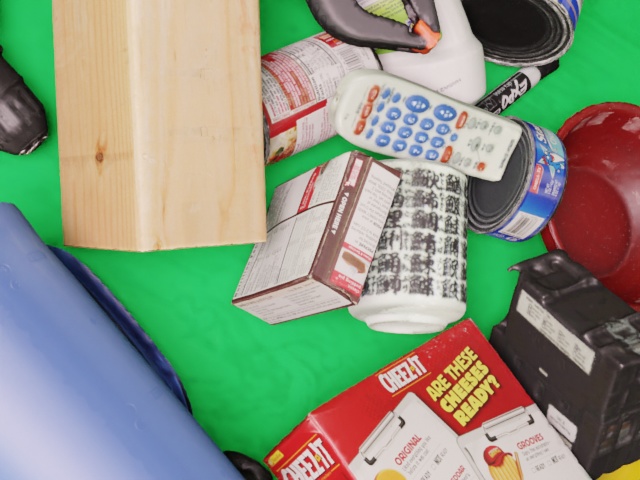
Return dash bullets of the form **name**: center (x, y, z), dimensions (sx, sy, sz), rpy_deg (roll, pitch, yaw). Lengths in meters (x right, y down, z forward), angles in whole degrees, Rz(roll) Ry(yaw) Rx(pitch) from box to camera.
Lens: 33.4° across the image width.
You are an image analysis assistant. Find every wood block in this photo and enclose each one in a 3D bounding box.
- **wood block**: center (-0.094, -0.100, 0.616), dimensions (0.090, 0.091, 0.206), rpy_deg (-5, 95, -41)

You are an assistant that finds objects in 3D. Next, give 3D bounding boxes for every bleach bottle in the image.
- **bleach bottle**: center (0.038, -0.173, 0.742), dimensions (0.251, 0.103, 0.068), rpy_deg (62, 25, -10)

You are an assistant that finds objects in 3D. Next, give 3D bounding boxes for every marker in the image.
- **marker**: center (0.142, -0.111, 0.810), dimensions (0.121, 0.020, 0.020), rpy_deg (-38, 95, -28)

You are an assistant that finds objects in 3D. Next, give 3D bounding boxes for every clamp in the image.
- **clamp**: center (0.015, -0.189, 0.677), dimensions (0.171, 0.039, 0.120), rpy_deg (33, 97, -6)

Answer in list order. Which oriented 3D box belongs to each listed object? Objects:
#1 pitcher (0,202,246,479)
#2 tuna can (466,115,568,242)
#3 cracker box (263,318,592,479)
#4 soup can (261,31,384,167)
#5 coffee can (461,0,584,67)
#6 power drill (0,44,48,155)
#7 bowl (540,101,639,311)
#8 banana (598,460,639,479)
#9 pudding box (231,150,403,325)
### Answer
- **pitcher**: center (-0.123, 0.105, 0.548), dimensions (0.149, 0.145, 0.243), rpy_deg (-43, 87, -19)
- **tuna can**: center (0.135, -0.042, 0.752), dimensions (0.033, 0.086, 0.086), rpy_deg (16, 71, -24)
- **cracker box**: center (0.091, 0.173, 0.638), dimensions (0.163, 0.072, 0.214), rpy_deg (-23, 71, -45)
- **soup can**: center (-0.015, -0.095, 0.702), dimensions (0.102, 0.069, 0.068), rpy_deg (-27, 90, -29)
- **coffee can**: center (0.154, -0.216, 0.794), dimensions (0.102, 0.103, 0.140), rpy_deg (27, 67, -18)
- **power drill**: center (-0.185, -0.167, 0.644), dimensions (0.184, 0.057, 0.187), rpy_deg (50, 61, -13)
- **bowl**: center (0.219, -0.020, 0.804), dimensions (0.161, 0.055, 0.162), rpy_deg (6, 75, -24)
- **banana**: center (0.191, 0.173, 0.753), dimensions (0.197, 0.037, 0.069), rpy_deg (-31, 93, -28)
- **pudding box**: center (-0.004, 0.001, 0.659), dimensions (0.039, 0.114, 0.090), rpy_deg (27, 68, -20)
